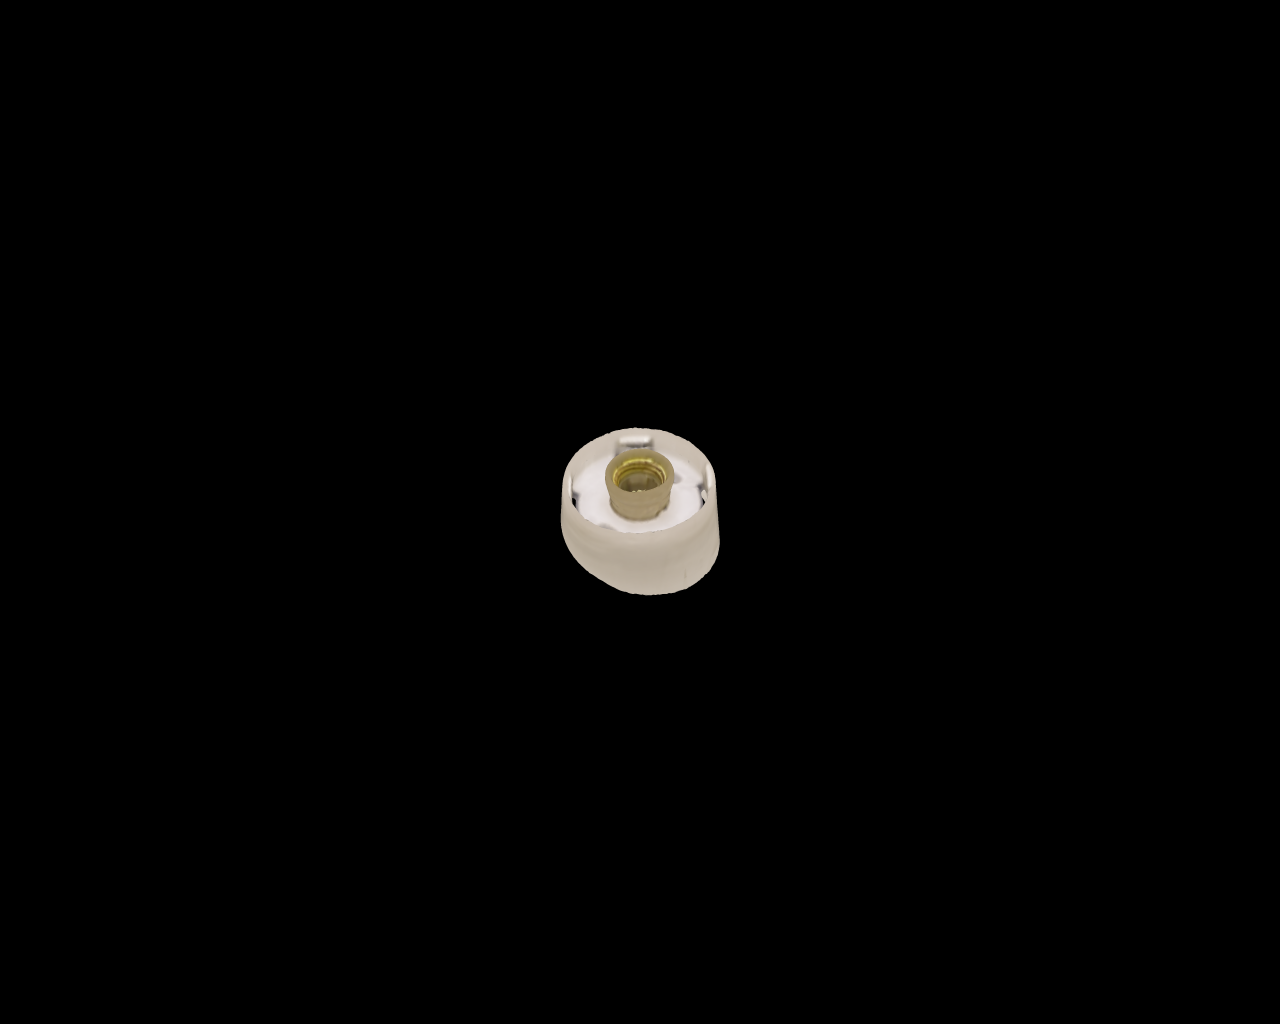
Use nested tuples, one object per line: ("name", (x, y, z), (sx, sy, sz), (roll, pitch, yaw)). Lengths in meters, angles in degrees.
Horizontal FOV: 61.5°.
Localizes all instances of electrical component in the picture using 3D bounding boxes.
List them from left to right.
("electrical component", (0.001, -0.003, 0.650), (0.099, 0.099, 0.064), (0, -43, 0))
